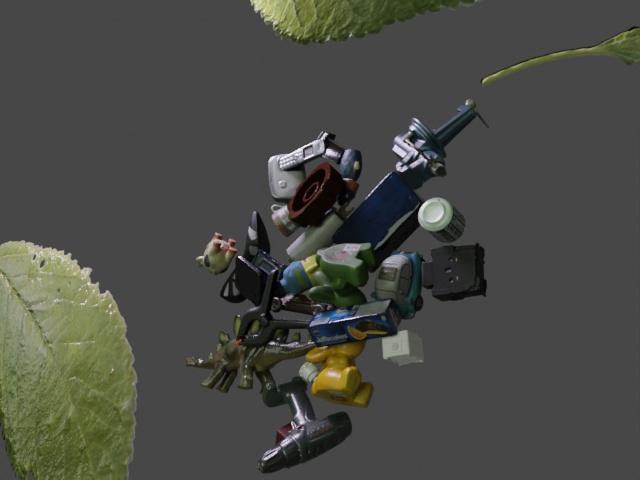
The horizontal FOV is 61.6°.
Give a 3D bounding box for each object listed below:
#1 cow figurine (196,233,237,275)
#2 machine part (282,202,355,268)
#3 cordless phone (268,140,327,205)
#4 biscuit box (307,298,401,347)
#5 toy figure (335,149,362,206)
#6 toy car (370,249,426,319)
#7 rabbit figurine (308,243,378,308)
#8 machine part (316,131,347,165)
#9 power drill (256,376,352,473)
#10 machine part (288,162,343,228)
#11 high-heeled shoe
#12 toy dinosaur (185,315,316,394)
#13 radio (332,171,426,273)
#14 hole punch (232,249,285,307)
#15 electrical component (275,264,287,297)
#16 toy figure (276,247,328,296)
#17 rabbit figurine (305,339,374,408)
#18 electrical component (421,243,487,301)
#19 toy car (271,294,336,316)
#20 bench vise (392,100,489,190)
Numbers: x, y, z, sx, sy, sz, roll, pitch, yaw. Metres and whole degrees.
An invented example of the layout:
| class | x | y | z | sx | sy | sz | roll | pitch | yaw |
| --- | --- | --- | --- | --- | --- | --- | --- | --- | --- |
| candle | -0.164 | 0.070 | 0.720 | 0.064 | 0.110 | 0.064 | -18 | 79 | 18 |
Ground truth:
| class | x | y | z | sx | sy | sz | roll | pitch | yaw |
| --- | --- | --- | --- | --- | --- | --- | --- | --- | --- |
| cow figurine | -0.297 | 0.049 | 1.540 | 0.127 | 0.085 | 0.195 | -61 | 17 | 5 |
| machine part | -0.003 | -0.004 | 1.388 | 0.243 | 0.079 | 0.079 | -45 | 53 | 12 |
| cordless phone | -0.051 | -0.187 | 1.479 | 0.184 | 0.088 | 0.146 | -23 | 60 | 30 |
| biscuit box | 0.073 | 0.184 | 1.187 | 0.203 | 0.062 | 0.059 | -15 | 21 | 29 |
| toy figure | 0.077 | -0.160 | 1.405 | 0.058 | 0.064 | 0.154 | 9 | 80 | -2 |
| toy car | 0.175 | 0.093 | 1.210 | 0.109 | 0.102 | 0.161 | 8 | 79 | 36 |
| rabbit figurine | 0.053 | 0.106 | 1.226 | 0.159 | 0.170 | 0.121 | -3 | 29 | 16 |
| machine part | 0.031 | -0.250 | 1.487 | 0.084 | 0.039 | 0.139 | -49 | 50 | 2 |
| power drill | -0.061 | 0.404 | 1.201 | 0.207 | 0.232 | 0.085 | -141 | 46 | -57 |
| machine part | -0.011 | -0.114 | 1.380 | 0.179 | 0.056 | 0.179 | -43 | 26 | 27 |
| high-heeled shoe | -0.218 | 0.050 | 1.498 | 0.145 | 0.086 | 0.248 | -6 | 85 | 15 |
| toy dinosaur | -0.162 | 0.288 | 1.372 | 0.472 | 0.105 | 0.198 | -8 | 64 | 28 |
| radio | 0.149 | -0.039 | 1.299 | 0.229 | 0.073 | 0.131 | -48 | 53 | 12 |
| hole punch | -0.159 | 0.097 | 1.402 | 0.142 | 0.092 | 0.115 | 34 | 128 | 30 |
| electrical component | -0.111 | 0.120 | 1.436 | 0.102 | 0.045 | 0.078 | -53 | 53 | 6 |
| toy figure | -0.025 | 0.085 | 1.340 | 0.180 | 0.089 | 0.082 | -29 | 29 | -3 |
| rabbit figurine | 0.054 | 0.283 | 1.232 | 0.162 | 0.121 | 0.173 | -9 | 53 | 42 |
| electrical component | 0.289 | 0.072 | 1.166 | 0.134 | 0.058 | 0.115 | -12 | 64 | 31 |
| toy car | -0.035 | 0.163 | 1.334 | 0.202 | 0.089 | 0.053 | 5 | 94 | 37 |
| bench vise | 0.270 | -0.231 | 1.234 | 0.240 | 0.128 | 0.224 | -40 | 19 | 5 |
